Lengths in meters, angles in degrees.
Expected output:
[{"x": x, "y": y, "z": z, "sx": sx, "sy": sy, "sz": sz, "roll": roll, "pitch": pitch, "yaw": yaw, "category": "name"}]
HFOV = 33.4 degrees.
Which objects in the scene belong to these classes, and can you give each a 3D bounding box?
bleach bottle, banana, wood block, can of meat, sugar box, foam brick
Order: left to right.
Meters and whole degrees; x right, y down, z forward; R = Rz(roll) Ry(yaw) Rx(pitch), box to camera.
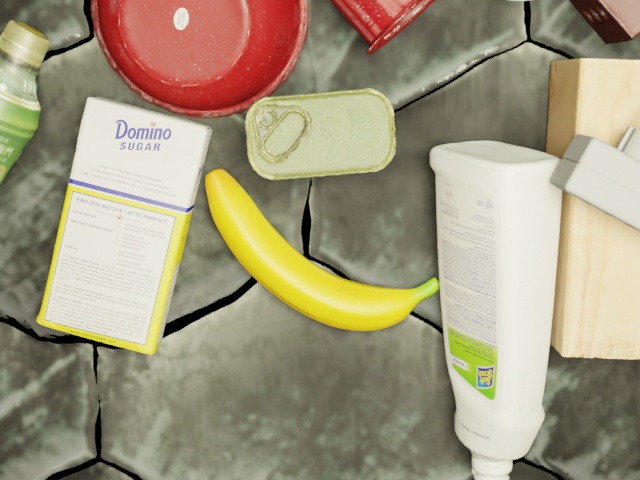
[{"x": -0.146, "y": -0.011, "z": 0.800, "sx": 0.093, "sy": 0.048, "sz": 0.176, "roll": 15, "pitch": 95, "yaw": -1, "category": "sugar box"}, {"x": -0.010, "y": 0.019, "z": 0.809, "sx": 0.197, "sy": 0.037, "sz": 0.069, "roll": 27, "pitch": 77, "yaw": -5, "category": "banana"}, {"x": 0.000, "y": -0.078, "z": 0.767, "sx": 0.102, "sy": 0.084, "sz": 0.057, "roll": -5, "pitch": 99, "yaw": 1, "category": "can of meat"}, {"x": 0.126, "y": 0.058, "z": 0.790, "sx": 0.068, "sy": 0.103, "sz": 0.251, "roll": -8, "pitch": 107, "yaw": -27, "category": "bleach bottle"}, {"x": 0.214, "y": -0.025, "z": 0.770, "sx": 0.090, "sy": 0.091, "sz": 0.206, "roll": 2, "pitch": 98, "yaw": 0, "category": "wood block"}, {"x": 0.214, "y": -0.176, "z": 0.753, "sx": 0.051, "sy": 0.078, "sz": 0.053, "roll": -42, "pitch": 94, "yaw": 7, "category": "foam brick"}]

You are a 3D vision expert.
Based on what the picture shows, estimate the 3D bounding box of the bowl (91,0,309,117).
[{"x": -0.090, "y": -0.159, "z": 0.753, "sx": 0.162, "sy": 0.055, "sz": 0.162, "roll": 2, "pitch": 111, "yaw": 5, "category": "bowl"}]

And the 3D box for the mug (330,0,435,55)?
[{"x": 0.051, "y": -0.199, "z": 0.748, "sx": 0.117, "sy": 0.093, "sz": 0.081, "roll": -42, "pitch": 92, "yaw": -1, "category": "mug"}]
